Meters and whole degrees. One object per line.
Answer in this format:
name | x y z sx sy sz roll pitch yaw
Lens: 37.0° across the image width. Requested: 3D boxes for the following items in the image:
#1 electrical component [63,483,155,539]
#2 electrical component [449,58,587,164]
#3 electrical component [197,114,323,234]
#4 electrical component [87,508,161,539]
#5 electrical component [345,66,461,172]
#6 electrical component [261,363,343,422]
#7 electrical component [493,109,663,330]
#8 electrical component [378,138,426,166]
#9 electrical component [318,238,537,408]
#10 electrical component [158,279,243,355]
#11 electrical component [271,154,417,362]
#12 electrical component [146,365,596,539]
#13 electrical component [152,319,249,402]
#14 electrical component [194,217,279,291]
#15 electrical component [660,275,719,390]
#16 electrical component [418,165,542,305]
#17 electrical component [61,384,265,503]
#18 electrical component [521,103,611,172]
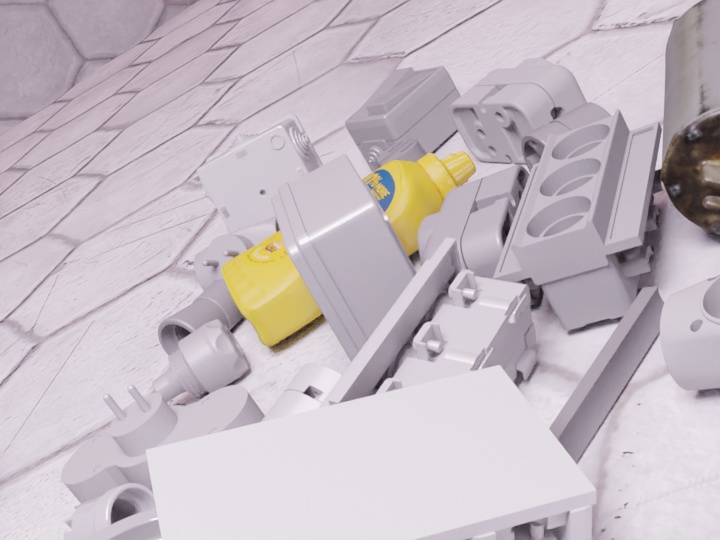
electrical component | -0.140 0.144 0.608 0.046 0.040 0.040 -23 23 37
electrical component | 0.120 -0.117 0.791 0.059 0.053 0.095 -40 24 -19
electrical component | -0.075 -0.068 0.885 0.100 0.099 0.048 -26 11 15
electrical component | -0.077 0.158 0.458 0.108 0.060 0.108 -6 28 3
electrical component | 0.035 -0.126 0.910 0.096 0.061 0.062 -43 25 -26
electrical component | -0.023 0.084 0.562 0.055 0.055 0.047 0 42 52
electrical component | 0.126 -0.027 0.587 0.079 0.063 0.121 -18 26 30
electrical component | 0.040 -0.071 0.810 0.040 0.046 0.040 -28 22 12
electrical component | 0.037 0.053 0.525 0.063 0.078 0.121 10 43 30
electrical component | -0.112 0.036 0.792 0.044 0.044 0.065 -12 25 39
electrical component | 0.000 0.000 0.634 0.056 0.108 0.108 -29 23 1
electrical component | 0.002 0.101 0.412 0.150 0.061 0.089 -12 28 -12
electrical component | -0.110 0.065 0.725 0.062 0.043 0.043 -33 22 -1
electrical component | -0.094 -0.009 0.831 0.077 0.043 0.079 -24 -8 19
electrical component | 0.178 0.014 0.459 0.077 0.044 0.079 -12 30 40
electrical component | 0.074 -0.014 0.639 0.059 0.053 0.095 -19 25 28
electrical component | -0.122 0.098 0.633 0.138 0.073 0.052 -21 25 25
electrical component | 0.137 -0.073 0.680 0.047 0.055 0.055 -32 22 -9
